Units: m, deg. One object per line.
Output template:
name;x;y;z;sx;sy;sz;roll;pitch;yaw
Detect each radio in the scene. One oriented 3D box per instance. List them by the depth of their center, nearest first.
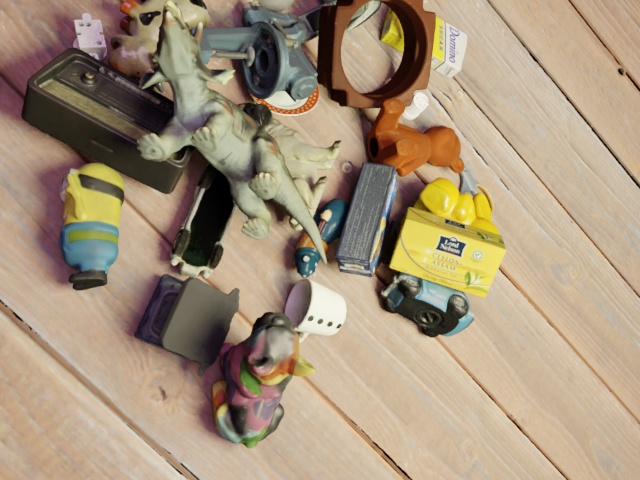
radio;-0.294;-0.176;0.792;0.229;0.073;0.131;29;43;-16

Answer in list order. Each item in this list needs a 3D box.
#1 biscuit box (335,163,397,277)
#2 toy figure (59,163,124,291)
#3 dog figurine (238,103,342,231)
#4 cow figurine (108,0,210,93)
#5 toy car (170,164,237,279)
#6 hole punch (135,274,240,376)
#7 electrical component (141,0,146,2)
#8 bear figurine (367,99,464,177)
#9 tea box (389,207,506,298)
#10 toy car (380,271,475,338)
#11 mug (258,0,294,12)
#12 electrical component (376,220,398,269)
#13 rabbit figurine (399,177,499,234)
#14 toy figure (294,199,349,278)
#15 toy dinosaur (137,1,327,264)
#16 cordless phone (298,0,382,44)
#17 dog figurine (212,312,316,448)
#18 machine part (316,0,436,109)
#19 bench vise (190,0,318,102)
biscuit box;0.083;-0.039;0.921;0.063;0.059;0.202;9;61;17
toy figure;-0.325;-0.022;0.770;0.089;0.082;0.180;4;69;-42
dog figurine;-0.079;-0.124;0.895;0.191;0.121;0.172;20;69;-3
cow figurine;-0.257;-0.324;0.859;0.127;0.085;0.195;44;66;-3
toy car;-0.174;-0.037;0.850;0.073;0.056;0.201;25;72;-23
hole punch;-0.198;0.118;0.802;0.115;0.092;0.142;39;61;-43
electrical component;-0.306;-0.436;0.890;0.094;0.021;0.063;42;67;-10
bear figurine;0.193;-0.181;0.995;0.196;0.132;0.120;-5;72;-17
tea box;0.213;0.020;0.906;0.170;0.068;0.098;17;116;7
toy car;0.194;0.097;0.962;0.162;0.109;0.103;27;47;-4
mug;-0.058;-0.472;0.955;0.109;0.107;0.080;-26;92;-23
electrical component;0.104;0.006;0.967;0.078;0.045;0.102;22;73;-47
rabbit figurine;0.256;-0.028;0.989;0.173;0.121;0.162;39;30;18
toy figure;0.000;-0.001;0.912;0.064;0.058;0.154;50;60;-28
toy dinosaur;-0.121;-0.137;0.782;0.404;0.131;0.192;47;34;-33
cordless phone;0.007;-0.450;0.999;0.184;0.089;0.146;-30;93;-12
dog figurine;-0.081;0.201;0.753;0.108;0.219;0.191;9;76;-18
machine part;0.098;-0.342;0.964;0.201;0.087;0.200;-7;115;-23
bench vise;-0.116;-0.318;0.874;0.240;0.129;0.223;-14;73;-37
